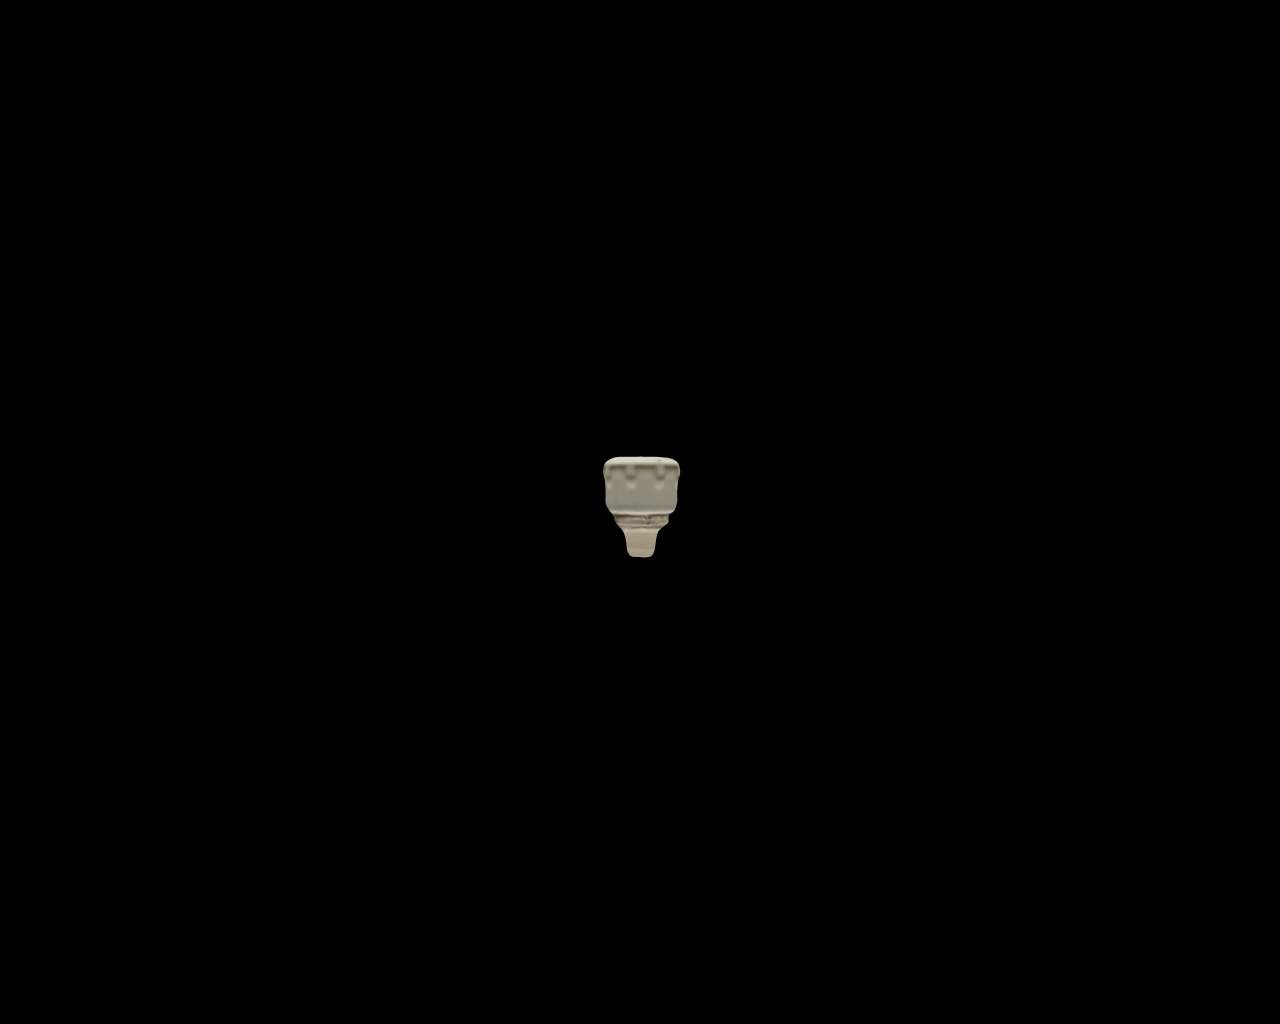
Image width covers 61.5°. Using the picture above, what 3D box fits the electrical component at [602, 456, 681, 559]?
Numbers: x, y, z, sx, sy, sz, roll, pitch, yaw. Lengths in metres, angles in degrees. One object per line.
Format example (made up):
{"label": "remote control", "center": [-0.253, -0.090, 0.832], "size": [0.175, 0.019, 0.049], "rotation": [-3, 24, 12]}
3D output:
{"label": "electrical component", "center": [0.001, -0.003, 0.650], "size": [0.048, 0.062, 0.048], "rotation": [0, 0, 0]}
